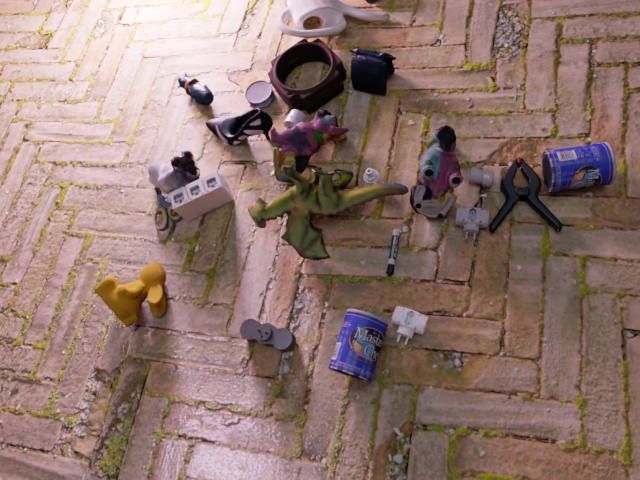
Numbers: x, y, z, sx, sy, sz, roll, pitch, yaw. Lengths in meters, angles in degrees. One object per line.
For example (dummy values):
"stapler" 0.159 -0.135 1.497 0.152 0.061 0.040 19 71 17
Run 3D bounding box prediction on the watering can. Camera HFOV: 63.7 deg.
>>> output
"watering can" 0.027 -0.723 1.628 0.348 0.229 0.101 -13 -32 -11

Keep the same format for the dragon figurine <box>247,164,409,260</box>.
"dragon figurine" 0.004 -0.067 1.334 0.411 0.241 0.123 13 9 10

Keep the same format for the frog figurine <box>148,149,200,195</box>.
"frog figurine" -0.433 -0.184 1.499 0.158 0.141 0.121 -27 -53 29
